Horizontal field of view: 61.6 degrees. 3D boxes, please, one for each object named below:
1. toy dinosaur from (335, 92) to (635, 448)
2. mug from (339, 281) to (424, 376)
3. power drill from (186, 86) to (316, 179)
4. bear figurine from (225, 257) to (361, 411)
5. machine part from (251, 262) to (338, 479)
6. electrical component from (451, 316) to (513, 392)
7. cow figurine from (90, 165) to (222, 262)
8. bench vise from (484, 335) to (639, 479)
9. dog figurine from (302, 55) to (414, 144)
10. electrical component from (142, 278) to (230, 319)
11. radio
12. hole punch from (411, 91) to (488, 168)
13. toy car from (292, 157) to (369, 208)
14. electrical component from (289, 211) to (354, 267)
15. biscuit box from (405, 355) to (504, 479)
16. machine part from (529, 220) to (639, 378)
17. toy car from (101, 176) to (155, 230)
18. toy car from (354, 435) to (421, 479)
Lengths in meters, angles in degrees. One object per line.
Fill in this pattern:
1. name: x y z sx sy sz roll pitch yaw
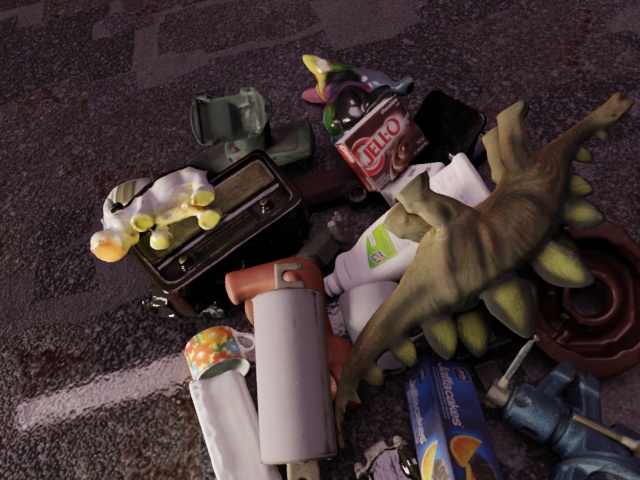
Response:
1. toy dinosaur: 0.162 0.014 0.571 0.471 0.105 0.199 -40 76 1
2. mug: 0.085 0.114 0.677 0.110 0.080 0.107 -9 67 -1
3. power drill: -0.127 -0.148 0.824 0.232 0.207 0.086 -10 75 5
4. bear figurine: -0.028 0.123 0.670 0.132 0.120 0.196 -19 60 3
5. machine part: -0.028 0.139 0.557 0.079 0.079 0.243 -8 71 7
6. electrical component: 0.192 0.130 0.655 0.075 0.047 0.119 -17 53 1
7. cow figurine: -0.216 -0.040 0.689 0.167 0.068 0.098 -24 49 -7
8. bench vise: 0.247 0.236 0.516 0.224 0.128 0.240 36 50 9
9. dog figurine: 0.033 -0.235 0.894 0.219 0.108 0.191 31 49 33
10. electrical component: -0.186 0.046 0.789 0.115 0.058 0.134 -3 57 8
11. radio: -0.132 -0.011 0.735 0.229 0.073 0.131 -37 56 -11
12. hole punch: 0.197 -0.150 0.829 0.142 0.092 0.115 40 105 28
13. toy car: -0.012 -0.073 0.833 0.202 0.053 0.089 -16 37 1
14. electrical component: -0.001 -0.002 0.766 0.078 0.045 0.102 -48 24 -25
15. biscuit box: 0.138 0.217 0.554 0.063 0.059 0.203 16 35 -14
16. machine part: 0.311 0.067 0.626 0.179 0.056 0.179 -1 85 8
17. toy car: -0.279 -0.049 0.847 0.162 0.102 0.109 -10 54 4
18. toy car: 0.109 0.301 0.555 0.073 0.056 0.202 -34 55 -3
